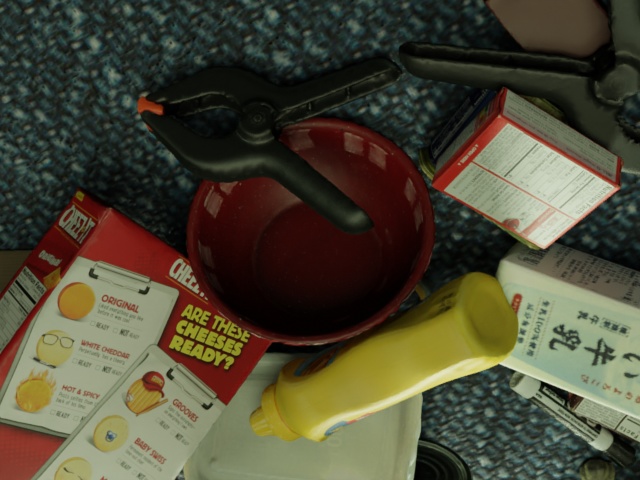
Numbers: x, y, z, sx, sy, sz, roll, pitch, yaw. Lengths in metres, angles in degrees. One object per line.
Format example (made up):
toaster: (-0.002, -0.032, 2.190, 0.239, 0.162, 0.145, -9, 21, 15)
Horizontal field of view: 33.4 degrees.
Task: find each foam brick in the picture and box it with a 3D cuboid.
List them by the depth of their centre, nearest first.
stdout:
foam brick: (0.142, -0.141, 0.656, 0.053, 0.051, 0.078, -38, 109, 21)

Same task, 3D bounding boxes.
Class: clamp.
clamp: (0.161, -0.096, 0.627, 0.165, 0.036, 0.210, -34, 114, 29)
clamp: (-0.034, -0.062, 0.686, 0.171, 0.120, 0.039, 0, 155, 8)

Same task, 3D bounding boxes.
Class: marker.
marker: (0.195, 0.137, 0.814, 0.121, 0.020, 0.020, 36, 114, -14)

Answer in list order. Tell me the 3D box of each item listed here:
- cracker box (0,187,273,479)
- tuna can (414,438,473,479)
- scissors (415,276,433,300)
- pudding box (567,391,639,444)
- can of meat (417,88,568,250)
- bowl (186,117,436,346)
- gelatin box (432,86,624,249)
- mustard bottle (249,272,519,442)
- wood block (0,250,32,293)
cracker box: (-0.153, 0.097, 0.716, 0.164, 0.072, 0.213, 38, 85, -36)
tuna can: (0.072, 0.187, 0.810, 0.086, 0.086, 0.034, 7, 116, 0)
scissors: (0.043, 0.099, 0.806, 0.096, 0.016, 0.202, 40, 113, -14)
pudding box: (0.248, 0.095, 0.779, 0.090, 0.039, 0.114, 26, 117, -9)
can of meat: (0.130, -0.057, 0.698, 0.102, 0.057, 0.084, 33, 112, -13)
bowl: (-0.005, 0.001, 0.706, 0.162, 0.162, 0.055, -3, 156, 5)
gelatin box: (0.124, -0.041, 0.642, 0.089, 0.030, 0.073, 28, 138, -12)
mustard bottle: (0.031, 0.086, 0.696, 0.192, 0.096, 0.058, -29, 89, 27)
wood block: (-0.309, 0.067, 0.769, 0.206, 0.091, 0.090, -1, 117, 4)
